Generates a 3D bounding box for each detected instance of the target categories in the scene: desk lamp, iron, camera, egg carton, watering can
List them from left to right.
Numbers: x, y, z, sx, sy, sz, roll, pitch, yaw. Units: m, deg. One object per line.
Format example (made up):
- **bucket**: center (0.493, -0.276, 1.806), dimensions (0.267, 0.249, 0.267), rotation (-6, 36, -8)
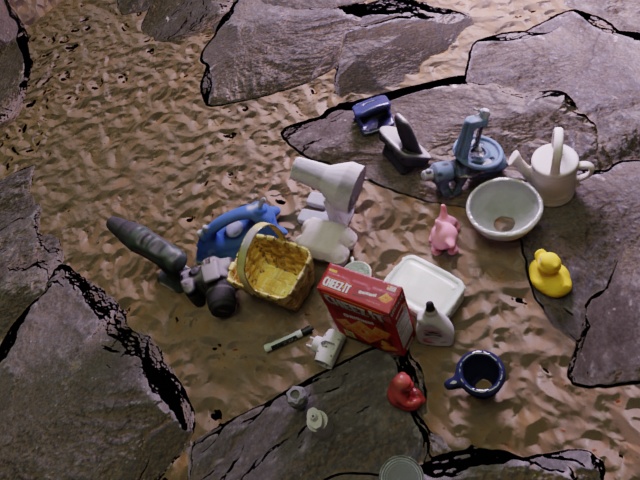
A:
- **camera**: center (-0.264, 0.119, 1.394), dimensions (0.143, 0.101, 0.136), rotation (-21, 53, 3)
- **iron**: center (-0.222, -0.023, 1.452), dimensions (0.258, 0.142, 0.118), rotation (-22, 53, 2)
- **egg carton**: center (0.013, 0.005, 1.405), dimensions (0.150, 0.069, 0.107), rotation (14, 62, 25)
- **desk lamp**: center (0.021, -0.113, 1.392), dimensions (0.202, 0.214, 0.118), rotation (13, 62, 25)
- **watering can**: center (0.518, -0.168, 1.286), dimensions (0.172, 0.194, 0.101), rotation (-13, 54, 9)

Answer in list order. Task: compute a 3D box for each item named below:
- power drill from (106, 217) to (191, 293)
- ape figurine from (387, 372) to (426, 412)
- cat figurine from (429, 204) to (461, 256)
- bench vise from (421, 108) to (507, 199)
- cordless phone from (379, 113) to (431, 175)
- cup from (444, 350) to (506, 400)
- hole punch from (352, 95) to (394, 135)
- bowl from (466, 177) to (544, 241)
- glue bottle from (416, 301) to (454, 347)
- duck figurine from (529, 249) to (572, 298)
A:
- **power drill**: center (-0.406, 0.041, 1.425), dimensions (0.228, 0.209, 0.076), rotation (21, 65, 28)
- **ape figurine**: center (0.168, 0.297, 1.143), dimensions (0.076, 0.092, 0.078), rotation (-9, 55, 12)
- **cat figurine**: center (0.283, -0.021, 1.308), dimensions (0.067, 0.118, 0.128), rotation (-2, 57, 17)
- **bench vise**: center (0.343, -0.198, 1.345), dimensions (0.207, 0.220, 0.121), rotation (-37, 54, -9)
- **cordless phone**: center (0.206, -0.273, 1.460), dimensions (0.094, 0.185, 0.147), rotation (-34, 54, -7)
- **cup**: center (0.301, 0.277, 1.114), dimensions (0.117, 0.095, 0.091), rotation (-21, 53, 3)
- **hole punch**: center (0.143, -0.363, 1.600), dimensions (0.108, 0.091, 0.101), rotation (-20, 53, 4)
- **bowl**: center (0.422, -0.058, 1.316), dimensions (0.167, 0.075, 0.167), rotation (-8, 55, 12)
- **glue bottle**: center (0.229, 0.166, 1.163), dimensions (0.078, 0.173, 0.037), rotation (-1, 57, 17)
- **duck figurine**: center (0.486, 0.064, 1.206), dimensions (0.077, 0.086, 0.104), rotation (-28, 53, -2)
